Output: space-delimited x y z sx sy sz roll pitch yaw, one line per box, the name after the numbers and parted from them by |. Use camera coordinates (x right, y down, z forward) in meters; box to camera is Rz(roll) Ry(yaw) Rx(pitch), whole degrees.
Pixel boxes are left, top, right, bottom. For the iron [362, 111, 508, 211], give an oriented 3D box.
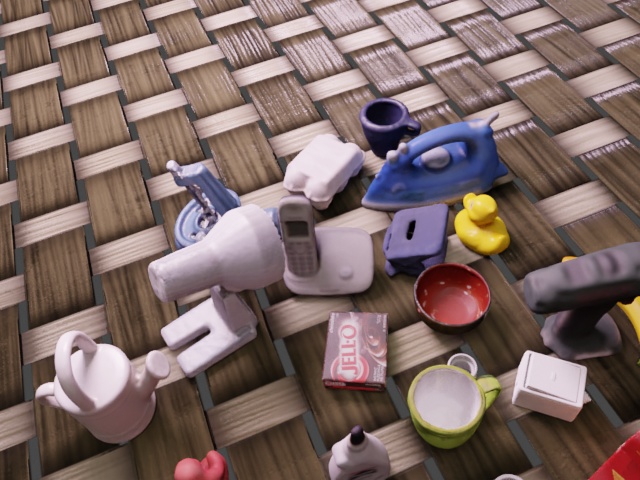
0.192 -0.138 0.987 0.258 0.142 0.118 -17 53 -6 | iron

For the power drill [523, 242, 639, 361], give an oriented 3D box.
0.380 0.078 0.760 0.229 0.209 0.075 -9 52 0 | power drill

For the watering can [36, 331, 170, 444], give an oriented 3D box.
-0.289 0.186 0.761 0.173 0.194 0.100 -28 55 -15 | watering can

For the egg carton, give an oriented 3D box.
0.008 -0.128 1.045 0.107 0.069 0.150 27 60 24 | egg carton

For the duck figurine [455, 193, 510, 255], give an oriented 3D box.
0.268 -0.032 0.934 0.077 0.086 0.104 -27 55 -14 | duck figurine

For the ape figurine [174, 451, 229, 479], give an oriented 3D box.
-0.155 0.303 0.722 0.078 0.092 0.076 -22 54 -10 | ape figurine

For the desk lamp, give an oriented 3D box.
-0.146 0.070 0.821 0.203 0.214 0.117 -33 56 -17 | desk lamp

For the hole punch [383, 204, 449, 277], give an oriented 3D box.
0.154 -0.002 0.920 0.101 0.091 0.109 9 54 13 | hole punch

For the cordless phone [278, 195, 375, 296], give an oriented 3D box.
0.008 0.003 0.873 0.147 0.185 0.094 -4 53 4 | cordless phone

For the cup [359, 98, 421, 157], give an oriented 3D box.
0.133 -0.200 1.070 0.117 0.095 0.092 20 58 20 | cup

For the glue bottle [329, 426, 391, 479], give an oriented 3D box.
0.046 0.257 0.684 0.078 0.173 0.037 -18 53 -7 | glue bottle

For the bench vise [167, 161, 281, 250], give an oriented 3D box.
-0.147 -0.055 0.912 0.207 0.220 0.121 -15 53 -5 | bench vise
